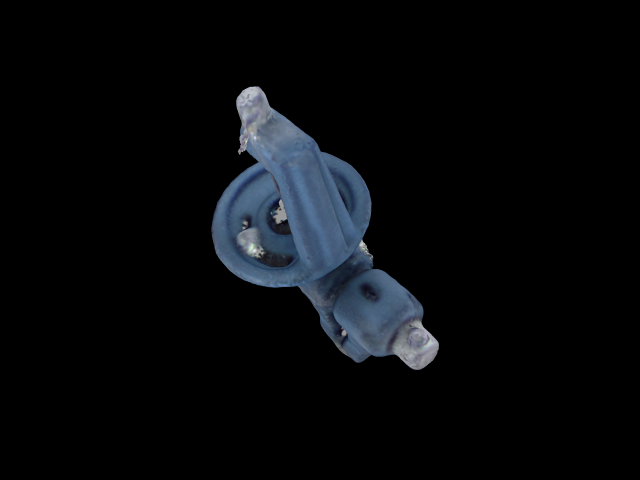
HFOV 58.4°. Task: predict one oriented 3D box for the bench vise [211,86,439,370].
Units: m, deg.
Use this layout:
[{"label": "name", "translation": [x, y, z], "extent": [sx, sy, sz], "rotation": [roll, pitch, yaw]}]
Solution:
[{"label": "bench vise", "translation": [0.010, -0.008, 0.404], "extent": [0.207, 0.220, 0.121], "rotation": [28, 72, 10]}]
